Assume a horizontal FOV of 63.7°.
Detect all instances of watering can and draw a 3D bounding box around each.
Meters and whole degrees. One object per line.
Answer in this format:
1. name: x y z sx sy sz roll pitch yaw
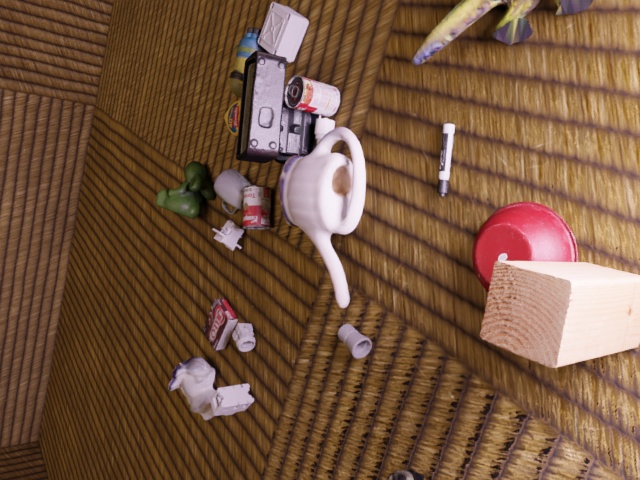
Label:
1. watering can: 0.003 -0.052 1.040 0.225 0.104 0.347 7 91 52

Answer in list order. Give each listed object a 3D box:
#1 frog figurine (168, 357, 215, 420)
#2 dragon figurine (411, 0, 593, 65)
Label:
1. frog figurine: -0.328 0.407 1.424 0.160 0.124 0.136 34 108 8
2. dragon figurine: 0.296 -0.432 0.755 0.407 0.121 0.247 -12 60 48
